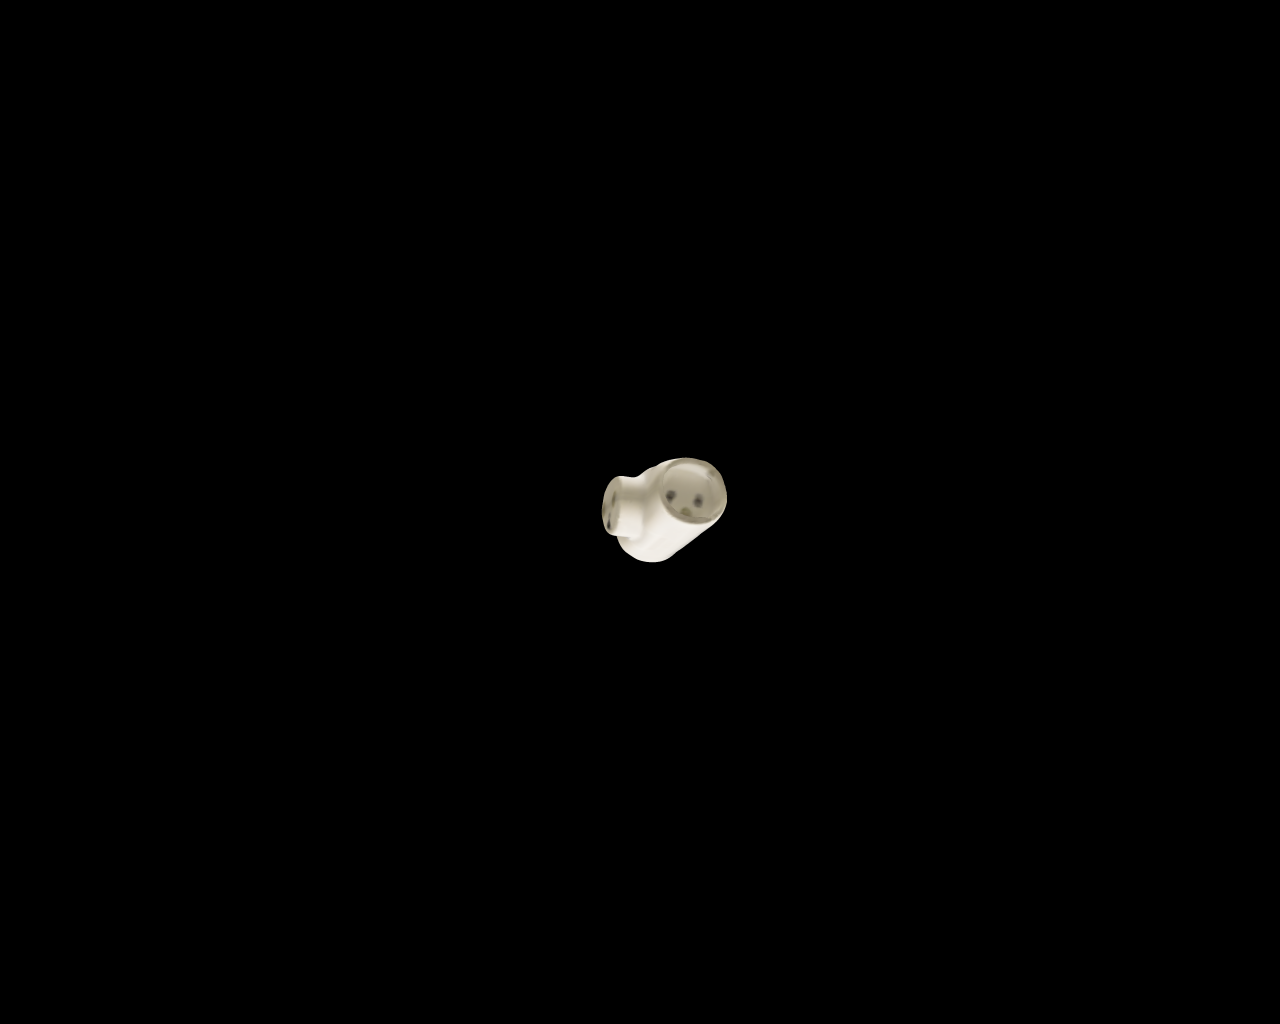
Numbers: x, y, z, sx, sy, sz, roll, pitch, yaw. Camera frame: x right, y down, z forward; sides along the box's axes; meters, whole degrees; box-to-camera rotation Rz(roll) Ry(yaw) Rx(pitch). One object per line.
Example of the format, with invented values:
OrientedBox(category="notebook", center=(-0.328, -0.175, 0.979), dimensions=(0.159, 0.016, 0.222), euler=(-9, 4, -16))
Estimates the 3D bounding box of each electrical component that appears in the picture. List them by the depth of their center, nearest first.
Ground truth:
OrientedBox(category="electrical component", center=(0.001, -0.003, 0.650), dimensions=(0.079, 0.043, 0.077), euler=(7, -21, -18))
